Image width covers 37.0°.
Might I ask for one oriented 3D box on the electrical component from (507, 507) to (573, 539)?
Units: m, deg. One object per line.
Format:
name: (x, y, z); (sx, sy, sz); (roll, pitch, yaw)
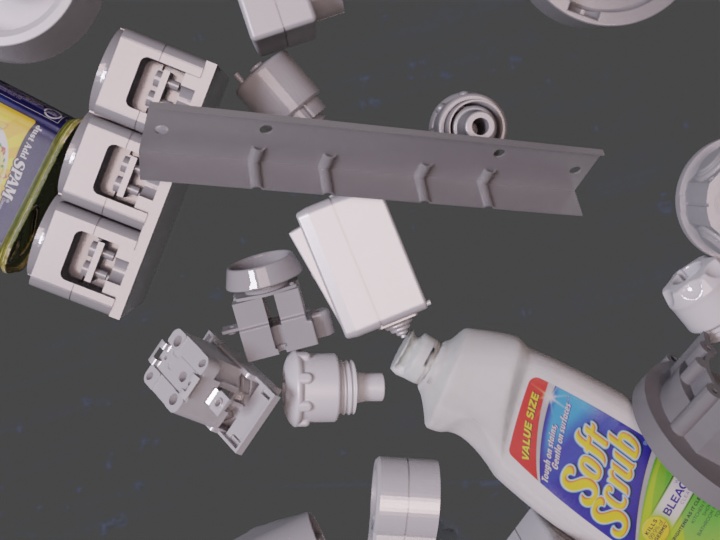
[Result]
electrical component: (0.110, 0.200, 0.662); (0.047, 0.083, 0.075); (36, 93, -5)

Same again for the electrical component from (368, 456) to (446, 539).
electrical component: (0.042, 0.187, 0.673); (0.074, 0.052, 0.138); (4, 95, -3)

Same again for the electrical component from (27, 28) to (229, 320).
electrical component: (-0.135, -0.057, 0.624); (0.062, 0.089, 0.150); (21, 94, -4)

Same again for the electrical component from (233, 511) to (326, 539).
electrical component: (-0.051, 0.202, 0.674); (0.077, 0.044, 0.079); (-24, 96, 0)

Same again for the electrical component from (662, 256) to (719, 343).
electrical component: (0.223, 0.025, 0.671); (0.043, 0.043, 0.062); (-41, 97, 1)

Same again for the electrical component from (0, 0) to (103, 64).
electrical component: (-0.207, -0.177, 0.624); (0.108, 0.060, 0.108); (0, 95, -2)

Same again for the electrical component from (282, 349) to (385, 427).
electrical component: (-0.016, 0.073, 0.665); (0.062, 0.048, 0.048); (0, 95, -10)

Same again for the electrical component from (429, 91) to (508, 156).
electrical component: (0.067, -0.085, 0.645); (0.048, 0.062, 0.048); (0, 95, -2)

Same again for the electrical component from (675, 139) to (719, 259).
electrical component: (0.240, -0.043, 0.662); (0.080, 0.051, 0.080); (0, 95, -2)

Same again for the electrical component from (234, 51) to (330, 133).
electrical component: (-0.040, -0.096, 0.650); (0.040, 0.040, 0.078); (-41, 96, 1)

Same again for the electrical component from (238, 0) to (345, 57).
electrical component: (-0.032, -0.161, 0.622); (0.076, 0.083, 0.047); (-18, 96, -1)

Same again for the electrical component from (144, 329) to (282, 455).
electrical component: (-0.090, 0.068, 0.642); (0.064, 0.081, 0.042); (33, 92, -45)

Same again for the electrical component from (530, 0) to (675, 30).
electrical component: (0.142, -0.195, 0.639); (0.108, 0.060, 0.108); (0, 95, -3)

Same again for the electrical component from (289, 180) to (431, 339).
electrical component: (0.000, 0.000, 0.648); (0.061, 0.061, 0.096); (-22, 94, -1)

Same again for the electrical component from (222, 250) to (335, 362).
electrical component: (-0.054, 0.020, 0.658); (0.066, 0.048, 0.055); (-15, 103, -1)
